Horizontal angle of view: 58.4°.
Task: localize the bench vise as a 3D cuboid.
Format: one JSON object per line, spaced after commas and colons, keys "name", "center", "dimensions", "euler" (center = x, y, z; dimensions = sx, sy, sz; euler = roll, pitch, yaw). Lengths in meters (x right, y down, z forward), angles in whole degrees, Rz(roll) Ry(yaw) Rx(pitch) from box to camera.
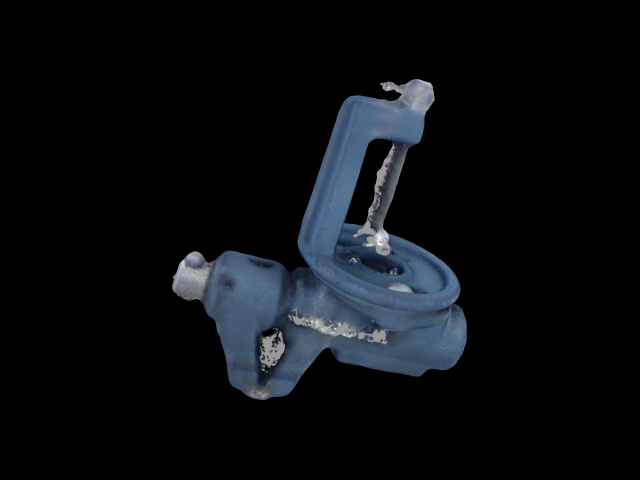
{"name": "bench vise", "center": [0.008, 0.006, 0.390], "dimensions": [0.208, 0.220, 0.121], "euler": [-10, 25, -21]}
